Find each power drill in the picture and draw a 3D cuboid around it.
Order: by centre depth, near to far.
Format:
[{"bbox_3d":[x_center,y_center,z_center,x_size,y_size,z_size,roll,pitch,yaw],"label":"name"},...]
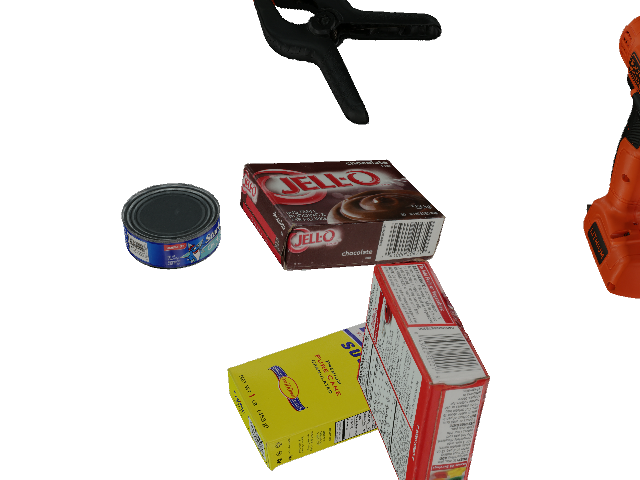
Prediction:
[{"bbox_3d":[0.249,-0.051,0.786,0.057,0.188,0.184,4,36,-1],"label":"power drill"}]

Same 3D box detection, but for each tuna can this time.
[{"bbox_3d":[-0.130,-0.013,0.939,0.086,0.034,0.086,0,38,0],"label":"tuna can"}]

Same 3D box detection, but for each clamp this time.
[{"bbox_3d":[0.017,-0.186,0.930,0.120,0.171,0.039,-41,-21,-19],"label":"clamp"}]

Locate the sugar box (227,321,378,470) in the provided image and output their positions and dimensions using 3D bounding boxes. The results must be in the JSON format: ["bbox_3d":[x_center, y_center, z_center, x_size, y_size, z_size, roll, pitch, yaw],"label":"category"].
[{"bbox_3d":[0.016,0.128,0.940,0.176,0.048,0.093,-19,47,-16],"label":"sugar box"}]

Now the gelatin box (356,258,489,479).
[{"bbox_3d":[0.045,0.063,0.490,0.030,0.073,0.089,-4,35,-14],"label":"gelatin box"}]

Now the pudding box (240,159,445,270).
[{"bbox_3d":[0.013,-0.020,0.716,0.113,0.039,0.090,-2,30,-25],"label":"pudding box"}]
